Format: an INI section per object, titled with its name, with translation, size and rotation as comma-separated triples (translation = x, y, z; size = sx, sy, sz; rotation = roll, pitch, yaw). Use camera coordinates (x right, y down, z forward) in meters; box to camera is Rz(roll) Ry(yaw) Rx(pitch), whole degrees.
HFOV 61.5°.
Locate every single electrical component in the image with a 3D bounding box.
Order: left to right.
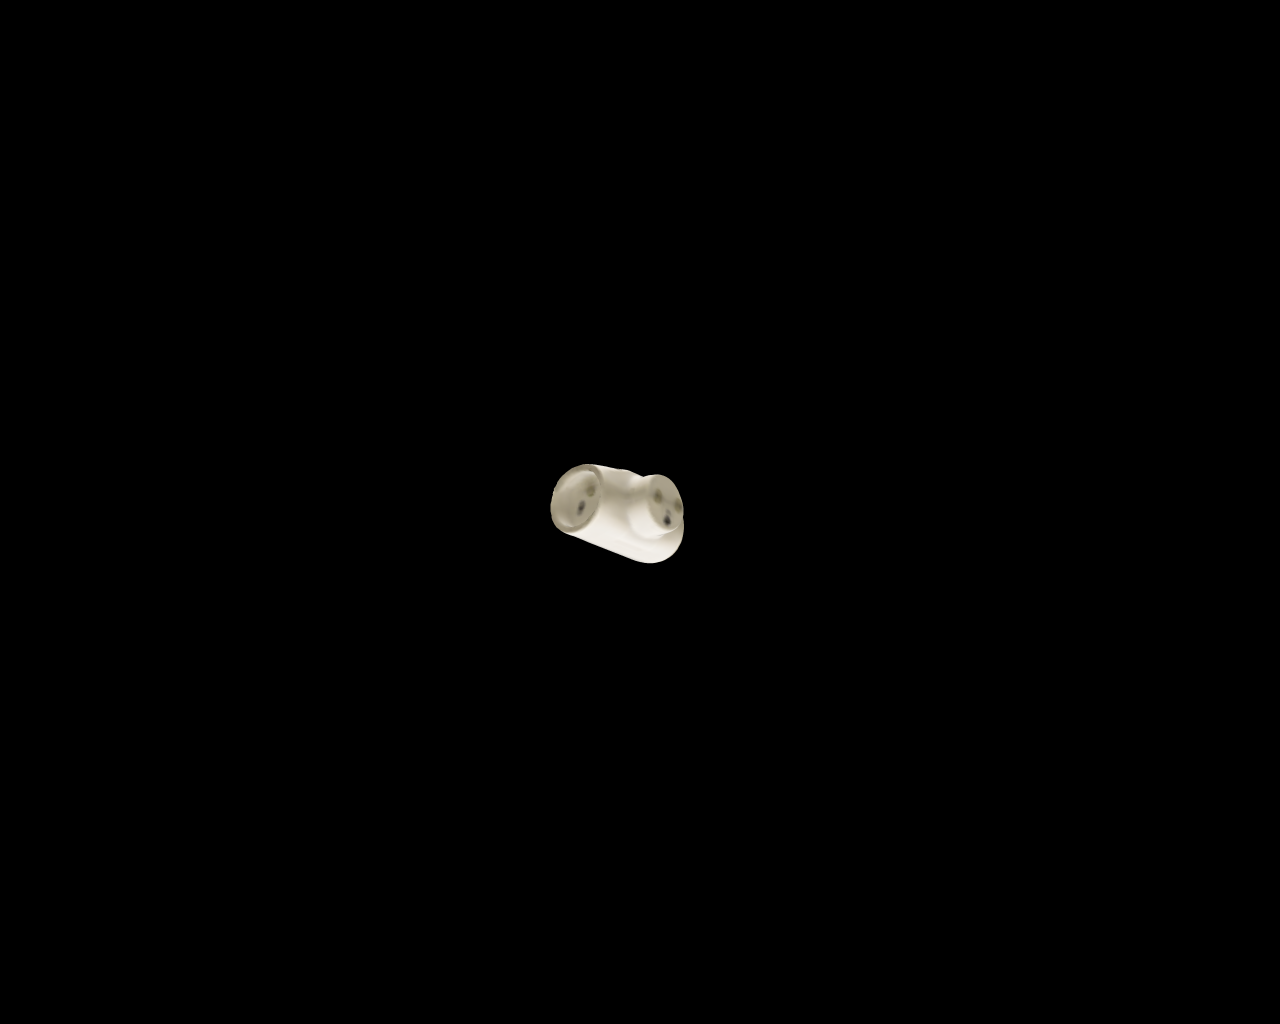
[electrical component]
translation = 0.001, -0.003, 0.650
size = 0.079, 0.043, 0.077
rotation = -17, -27, 37
